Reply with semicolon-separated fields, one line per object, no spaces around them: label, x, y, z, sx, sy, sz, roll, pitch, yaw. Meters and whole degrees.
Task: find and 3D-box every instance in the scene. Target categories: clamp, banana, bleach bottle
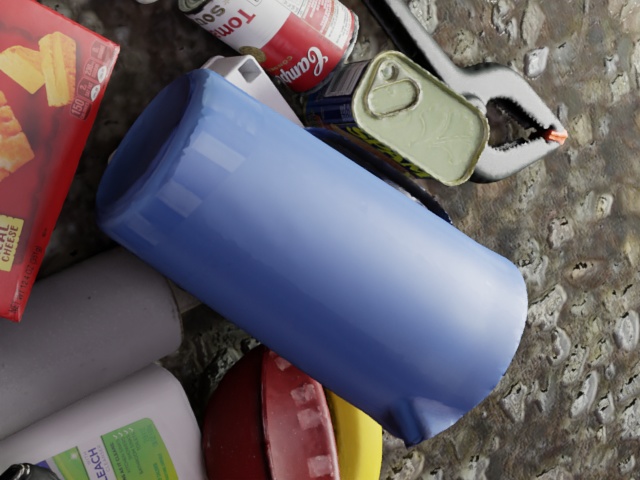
clamp;0.103;-0.105;0.817;0.209;0.036;0.164;0;96;-30
banana;0.014;0.133;0.783;0.069;0.037;0.198;-3;97;-33
bleach bottle;-0.189;0.169;0.638;0.250;0.068;0.102;-26;111;-26

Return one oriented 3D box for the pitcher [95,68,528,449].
pitcher;-0.004;0.001;0.636;0.242;0.149;0.145;35;89;-24

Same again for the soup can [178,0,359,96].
soup can;-0.034;-0.150;0.702;0.102;0.069;0.068;31;78;-32

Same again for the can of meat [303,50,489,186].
can of meat;0.048;-0.081;0.723;0.102;0.084;0.057;30;81;-24

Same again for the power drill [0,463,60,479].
power drill;-0.181;0.235;0.591;0.187;0.057;0.184;-34;115;-11

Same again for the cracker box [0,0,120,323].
cracker box;-0.226;-0.069;0.534;0.213;0.072;0.164;25;81;-36

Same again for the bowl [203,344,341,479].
bowl;-0.034;0.139;0.691;0.055;0.162;0.162;-13;107;12
